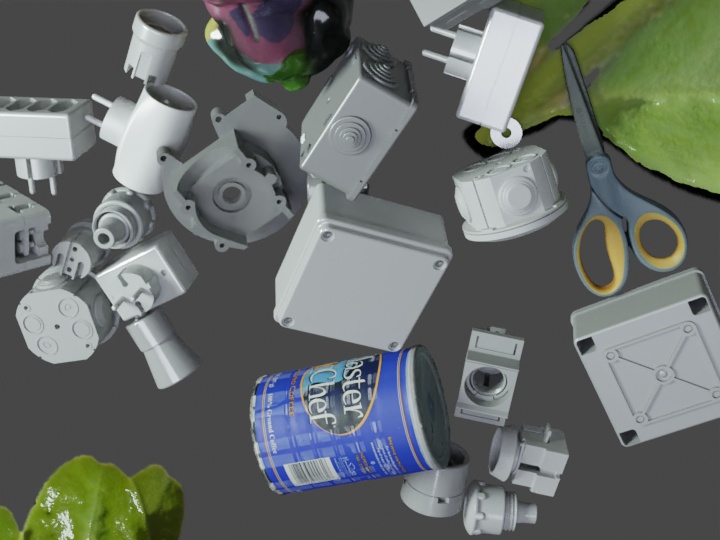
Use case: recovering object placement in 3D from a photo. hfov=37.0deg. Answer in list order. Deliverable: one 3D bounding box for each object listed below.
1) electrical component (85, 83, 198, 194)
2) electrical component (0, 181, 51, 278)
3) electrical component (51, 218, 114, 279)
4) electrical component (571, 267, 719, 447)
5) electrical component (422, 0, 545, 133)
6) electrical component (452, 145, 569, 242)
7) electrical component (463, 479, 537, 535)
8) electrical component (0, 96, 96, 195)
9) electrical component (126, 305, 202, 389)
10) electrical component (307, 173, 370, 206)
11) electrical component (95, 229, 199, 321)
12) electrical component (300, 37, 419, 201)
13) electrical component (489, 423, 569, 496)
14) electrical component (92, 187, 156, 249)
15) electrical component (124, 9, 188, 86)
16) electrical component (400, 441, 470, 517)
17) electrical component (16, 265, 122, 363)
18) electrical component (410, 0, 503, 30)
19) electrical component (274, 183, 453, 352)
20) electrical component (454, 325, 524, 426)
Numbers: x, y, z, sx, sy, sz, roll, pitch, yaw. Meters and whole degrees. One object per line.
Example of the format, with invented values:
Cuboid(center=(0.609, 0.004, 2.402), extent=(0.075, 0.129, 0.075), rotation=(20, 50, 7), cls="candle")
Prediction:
Cuboid(center=(-0.177, -0.111, 0.844), extent=(0.079, 0.044, 0.077), rotation=(27, 116, -2), cls="electrical component")
Cuboid(center=(-0.300, -0.034, 0.873), extent=(0.089, 0.056, 0.050), rotation=(27, 121, 35), cls="electrical component")
Cuboid(center=(-0.232, -0.017, 0.896), extent=(0.040, 0.046, 0.040), rotation=(4, 115, 9), cls="electrical component")
Cuboid(center=(0.236, 0.069, 0.845), extent=(0.109, 0.056, 0.108), rotation=(-22, 108, 19), cls="electrical component")
Cuboid(center=(0.084, -0.154, 0.777), extent=(0.076, 0.047, 0.083), rotation=(19, 116, 2), cls="electrical component")
Cuboid(center=(0.110, -0.056, 0.799), extent=(0.080, 0.080, 0.051), rotation=(-16, 106, 16), cls="electrical component")
Cuboid(center=(0.122, 0.209, 0.936), extent=(0.062, 0.048, 0.048), rotation=(6, 115, 1), cls="electrical component")
Cuboid(center=(-0.259, -0.096, 0.865), extent=(0.083, 0.047, 0.075), rotation=(3, 115, 9), cls="electrical component")
Cuboid(center=(-0.172, 0.064, 0.925), extent=(0.044, 0.044, 0.065), rotation=(-26, 102, 20), cls="electrical component")
Cuboid(center=(-0.016, -0.065, 0.840), extent=(0.046, 0.040, 0.040), rotation=(-1, 114, 4), cls="electrical component")
Cuboid(center=(-0.181, 0.012, 0.883), extent=(0.066, 0.076, 0.047), rotation=(-24, 108, 19), cls="electrical component")
Cuboid(center=(-0.003, -0.113, 0.784), extent=(0.048, 0.099, 0.099), rotation=(27, 117, -17), cls="electrical component")
Cuboid(center=(0.141, 0.158, 0.909), extent=(0.055, 0.048, 0.066), rotation=(12, 116, -3), cls="electrical component")
Cuboid(center=(-0.196, -0.037, 0.872), extent=(0.048, 0.062, 0.048), rotation=(4, 114, 8), cls="electrical component")
Cuboid(center=(-0.157, -0.169, 0.819), extent=(0.040, 0.040, 0.046), rotation=(26, 122, -2), cls="electrical component")
Cuboid(center=(0.066, 0.177, 0.926), extent=(0.055, 0.055, 0.047), rotation=(12, 112, 5), cls="electrical component")
Cuboid(center=(-0.249, 0.037, 0.921), extent=(0.080, 0.051, 0.080), rotation=(4, 115, 9), cls="electrical component")
Cuboid(center=(0.053, -0.246, 0.709), extent=(0.089, 0.062, 0.150), rotation=(-28, 89, 20), cls="electrical component")
Cuboid(center=(0.000, 0.000, 0.833), extent=(0.109, 0.056, 0.108), rotation=(14, 128, -17), cls="electrical component")
Cuboid(center=(0.105, 0.081, 0.870), extent=(0.042, 0.063, 0.081), rotation=(12, 115, 6), cls="electrical component")
